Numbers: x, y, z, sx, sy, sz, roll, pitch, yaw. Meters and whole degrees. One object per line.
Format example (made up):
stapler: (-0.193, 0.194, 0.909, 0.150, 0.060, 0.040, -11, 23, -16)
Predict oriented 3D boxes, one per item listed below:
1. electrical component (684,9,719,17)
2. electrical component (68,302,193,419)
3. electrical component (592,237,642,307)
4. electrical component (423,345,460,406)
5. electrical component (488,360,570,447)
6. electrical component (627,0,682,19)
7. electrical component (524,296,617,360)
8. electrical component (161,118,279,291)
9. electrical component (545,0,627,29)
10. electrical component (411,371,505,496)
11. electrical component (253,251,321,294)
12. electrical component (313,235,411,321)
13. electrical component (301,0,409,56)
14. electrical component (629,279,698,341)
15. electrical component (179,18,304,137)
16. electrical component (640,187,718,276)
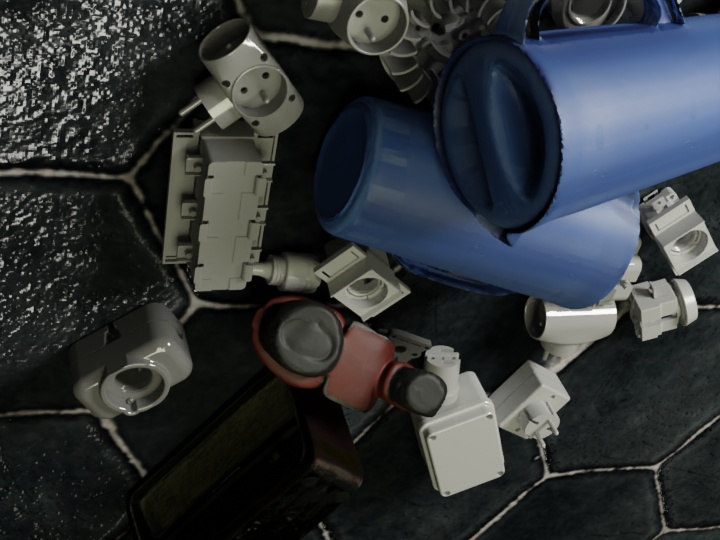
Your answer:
electrical component: (0.302, -0.194, 0.869, 0.077, 0.043, 0.079, 7, 125, -25)
electrical component: (-0.192, 0.079, 0.899, 0.095, 0.059, 0.053, -28, 133, 4)
electrical component: (0.216, -0.003, 0.988, 0.057, 0.058, 0.078, -1, 129, -23)
electrical component: (0.077, 0.101, 1.035, 0.040, 0.040, 0.046, -7, 125, -16)
electrical component: (0.176, 0.144, 1.083, 0.047, 0.076, 0.065, 28, 115, -36)
electrical component: (0.210, -0.232, 0.801, 0.043, 0.043, 0.081, -32, 132, 7)
electrical component: (0.198, 0.057, 1.041, 0.077, 0.043, 0.079, -1, 129, -20)
electrical component: (-0.106, -0.047, 0.823, 0.079, 0.063, 0.121, -2, 129, -19)
electrical component: (0.161, -0.207, 0.795, 0.078, 0.057, 0.058, 30, 113, -37)
electrical component: (0.098, 0.167, 1.086, 0.078, 0.057, 0.113, -20, 133, -4)
electrical component: (-0.065, 0.001, 0.899, 0.061, 0.035, 0.035, 6, 126, -23)
electrical component: (0.000, 0.000, 0.902, 0.042, 0.063, 0.081, -34, 133, 19)
electrical component: (-0.015, -0.186, 0.731, 0.079, 0.077, 0.043, 5, 126, -23)
electrical component: (0.299, 0.036, 1.061, 0.055, 0.048, 0.066, -15, 133, 1)
electrical component: (-0.092, -0.127, 0.772, 0.079, 0.044, 0.077, -34, 132, 3)
electrical component: (0.287, -0.038, 0.981, 0.042, 0.063, 0.081, -33, 132, 9)
